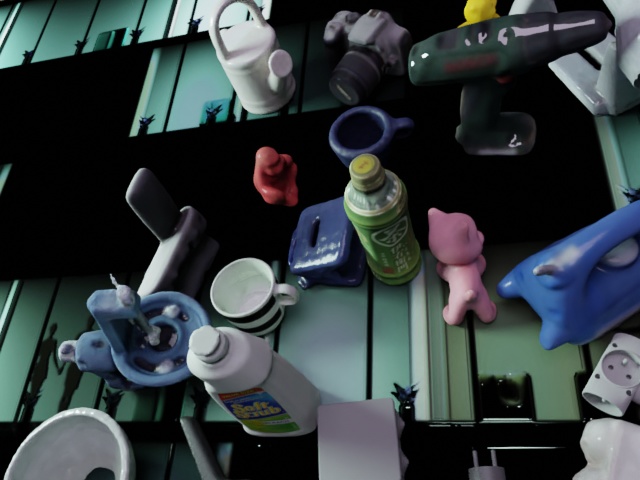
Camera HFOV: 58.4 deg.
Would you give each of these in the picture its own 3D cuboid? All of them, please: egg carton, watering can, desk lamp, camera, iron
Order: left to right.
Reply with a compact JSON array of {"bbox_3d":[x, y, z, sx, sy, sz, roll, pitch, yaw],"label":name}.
[{"bbox_3d":[-0.106,-0.299,0.907,0.172,0.194,0.101,15,66,24],"label":"watering can"},{"bbox_3d":[0.058,-0.293,0.910,0.142,0.101,0.137,24,70,27],"label":"camera"},{"bbox_3d":[0.327,0.005,0.630,0.258,0.142,0.118,-33,57,-3],"label":"iron"},{"bbox_3d":[0.388,-0.257,0.721,0.118,0.214,0.203,-27,57,1],"label":"desk lamp"},{"bbox_3d":[0.321,0.235,0.541,0.150,0.069,0.107,13,65,23],"label":"egg carton"}]

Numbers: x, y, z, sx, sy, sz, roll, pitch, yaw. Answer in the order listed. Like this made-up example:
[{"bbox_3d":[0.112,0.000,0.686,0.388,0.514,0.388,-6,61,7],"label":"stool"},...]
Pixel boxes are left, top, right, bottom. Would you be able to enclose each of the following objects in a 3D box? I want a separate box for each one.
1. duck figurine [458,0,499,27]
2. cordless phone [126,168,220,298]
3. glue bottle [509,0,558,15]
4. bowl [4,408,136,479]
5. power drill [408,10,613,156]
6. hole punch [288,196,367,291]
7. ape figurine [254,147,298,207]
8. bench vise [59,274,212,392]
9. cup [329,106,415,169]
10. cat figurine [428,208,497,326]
[{"bbox_3d":[0.244,-0.338,0.888,0.077,0.086,0.105,26,71,28],"label":"duck figurine"},{"bbox_3d":[-0.225,0.001,0.774,0.094,0.185,0.147,7,63,20],"label":"cordless phone"},{"bbox_3d":[0.304,-0.336,0.817,0.078,0.173,0.037,-18,57,7],"label":"glue bottle"},{"bbox_3d":[-0.286,0.293,0.688,0.167,0.075,0.167,-7,59,13],"label":"bowl"},{"bbox_3d":[0.235,-0.200,0.737,0.229,0.209,0.075,3,62,18],"label":"power drill"},{"bbox_3d":[0.007,0.003,0.758,0.101,0.091,0.108,0,61,17],"label":"hole punch"},{"bbox_3d":[-0.068,-0.100,0.840,0.076,0.092,0.078,26,71,28],"label":"ape figurine"},{"bbox_3d":[-0.229,0.125,0.682,0.207,0.220,0.121,-24,57,2],"label":"bench vise"},{"bbox_3d":[0.079,-0.131,0.812,0.117,0.095,0.091,-12,58,10],"label":"cup"},{"bbox_3d":[0.167,0.024,0.682,0.067,0.118,0.127,-12,58,10],"label":"cat figurine"}]
